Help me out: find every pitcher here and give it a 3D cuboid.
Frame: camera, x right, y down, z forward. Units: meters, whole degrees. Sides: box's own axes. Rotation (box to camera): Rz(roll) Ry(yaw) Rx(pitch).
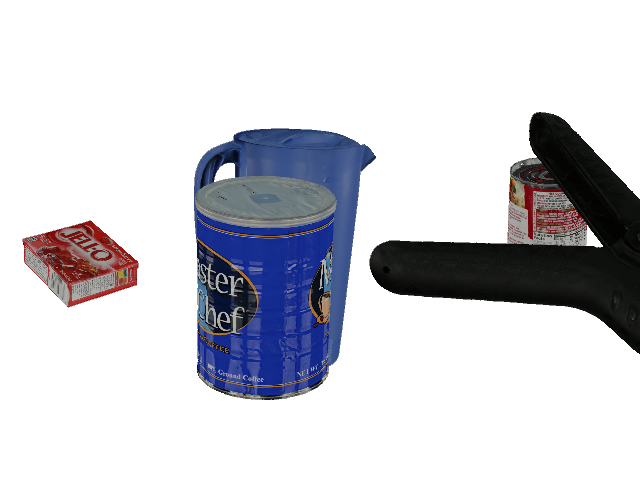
[{"bbox_3d":[-0.038,0.008,1.095,0.149,0.243,0.144,9,14,21],"label":"pitcher"}]

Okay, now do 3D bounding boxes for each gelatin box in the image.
[{"bbox_3d":[-0.223,0.019,0.990,0.073,0.030,0.089,-18,40,-36],"label":"gelatin box"}]

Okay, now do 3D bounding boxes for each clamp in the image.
[{"bbox_3d":[0.139,0.015,0.495,0.210,0.036,0.164,33,50,33],"label":"clamp"}]

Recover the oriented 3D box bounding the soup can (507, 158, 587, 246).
[{"bbox_3d":[0.197,-0.013,0.924,0.068,0.102,0.068,-3,24,1],"label":"soup can"}]

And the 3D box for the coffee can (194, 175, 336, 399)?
[{"bbox_3d":[-0.042,0.033,0.797,0.103,0.140,0.103,2,20,-1],"label":"coffee can"}]
